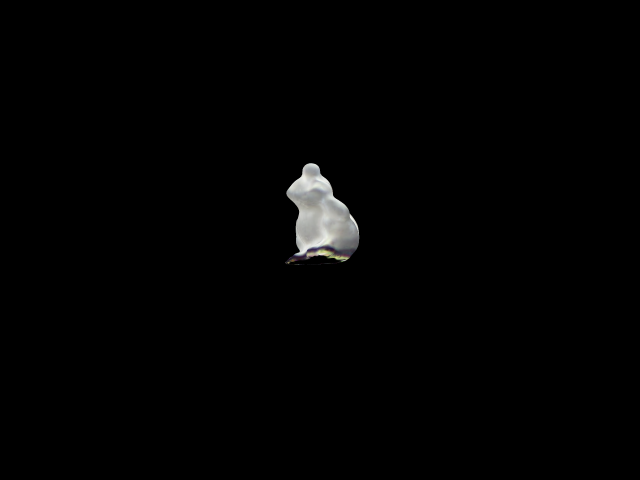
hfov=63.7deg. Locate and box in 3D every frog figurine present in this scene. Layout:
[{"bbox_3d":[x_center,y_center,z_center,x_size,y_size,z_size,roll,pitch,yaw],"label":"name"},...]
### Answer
[{"bbox_3d":[0.003,-0.043,0.850,0.123,0.161,0.136,4,-14,-14],"label":"frog figurine"}]
